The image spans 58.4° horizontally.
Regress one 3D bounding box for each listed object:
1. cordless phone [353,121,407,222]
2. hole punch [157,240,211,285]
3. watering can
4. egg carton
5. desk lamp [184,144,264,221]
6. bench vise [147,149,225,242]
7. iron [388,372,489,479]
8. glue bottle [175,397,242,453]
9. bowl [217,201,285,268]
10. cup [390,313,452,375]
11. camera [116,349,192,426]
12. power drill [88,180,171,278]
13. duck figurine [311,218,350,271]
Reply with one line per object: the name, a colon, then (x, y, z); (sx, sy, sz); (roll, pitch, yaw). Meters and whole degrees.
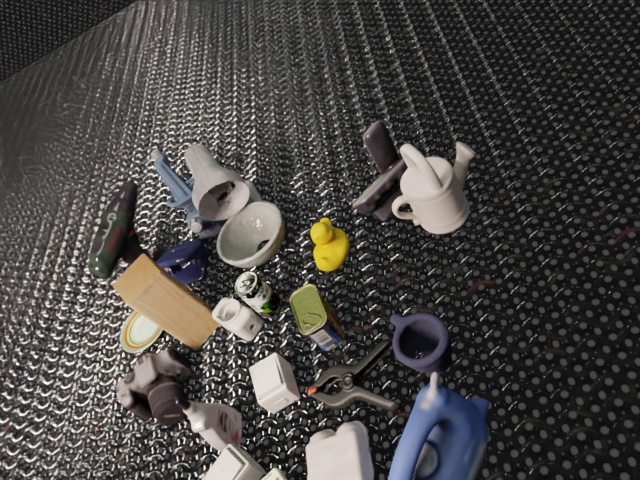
cordless phone: (0.107, -0.139, 1.140); (0.148, 0.186, 0.093); (-48, 45, -9)
hole punch: (-0.324, 0.043, 1.339); (0.108, 0.091, 0.101); (-14, 50, 23)
watering can: (0.204, -0.110, 1.049); (0.100, 0.195, 0.173); (27, 73, 43)
egg carton: (0.034, 0.359, 0.877); (0.107, 0.070, 0.150); (-23, 47, 15)
desk lamp: (-0.220, -0.112, 1.308); (0.118, 0.214, 0.202); (-36, 45, 3)
bench vise: (-0.310, -0.114, 1.362); (0.121, 0.220, 0.206); (-44, 45, -5)
iron: (0.138, 0.313, 0.796); (0.118, 0.142, 0.258); (11, 63, 38)
glue bottle: (-0.194, 0.308, 0.989); (0.037, 0.174, 0.078); (-22, 47, 16)
bowl: (-0.141, 0.000, 1.268); (0.167, 0.075, 0.167); (-17, 49, 21)
cup: (0.165, 0.170, 0.924); (0.092, 0.095, 0.117); (-46, 45, -7)
camera: (-0.326, 0.301, 1.130); (0.143, 0.101, 0.136); (-38, 45, 1)
power drill: (-0.441, 0.006, 1.359); (0.075, 0.209, 0.230); (3, 58, 34)
duck figurine: (0.011, 0.004, 1.160); (0.077, 0.086, 0.104); (-7, 53, 28)
